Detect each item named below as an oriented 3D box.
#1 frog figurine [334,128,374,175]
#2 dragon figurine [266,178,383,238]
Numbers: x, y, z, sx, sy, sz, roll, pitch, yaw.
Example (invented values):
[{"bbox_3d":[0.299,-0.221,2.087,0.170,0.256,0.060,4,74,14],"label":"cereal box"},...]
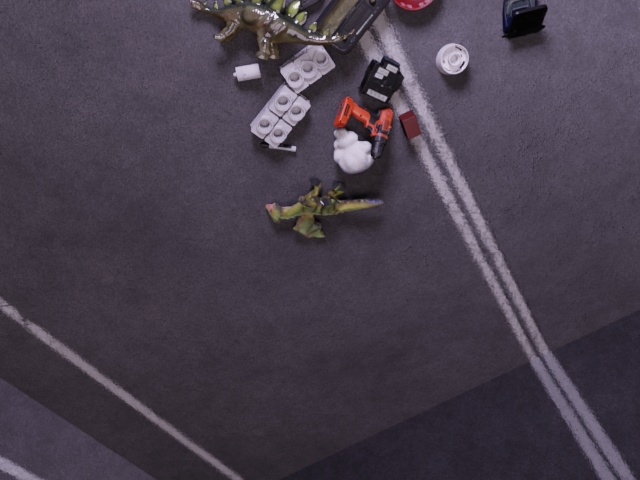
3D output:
[{"bbox_3d":[0.111,-0.305,1.746,0.137,0.126,0.156,-7,138,19],"label":"frog figurine"},{"bbox_3d":[0.006,-0.095,1.895,0.410,0.125,0.237,11,138,-13],"label":"dragon figurine"}]
